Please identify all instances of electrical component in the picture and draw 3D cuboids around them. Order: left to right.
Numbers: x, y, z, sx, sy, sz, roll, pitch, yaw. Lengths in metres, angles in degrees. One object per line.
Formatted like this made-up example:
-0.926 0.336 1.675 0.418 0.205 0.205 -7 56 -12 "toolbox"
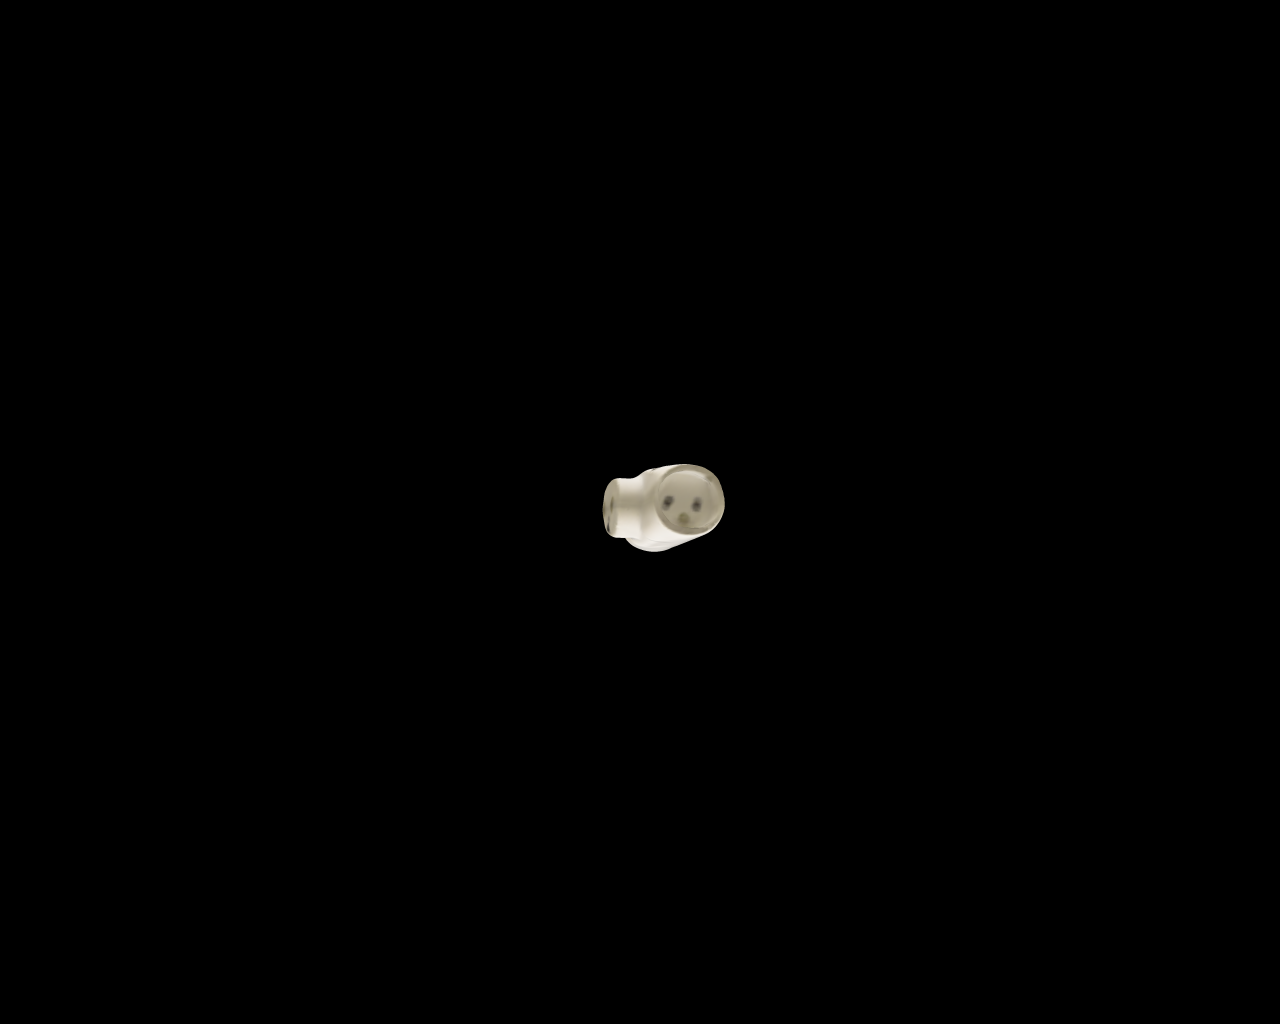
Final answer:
0.001 -0.003 0.650 0.079 0.043 0.077 3 -10 -15 "electrical component"
